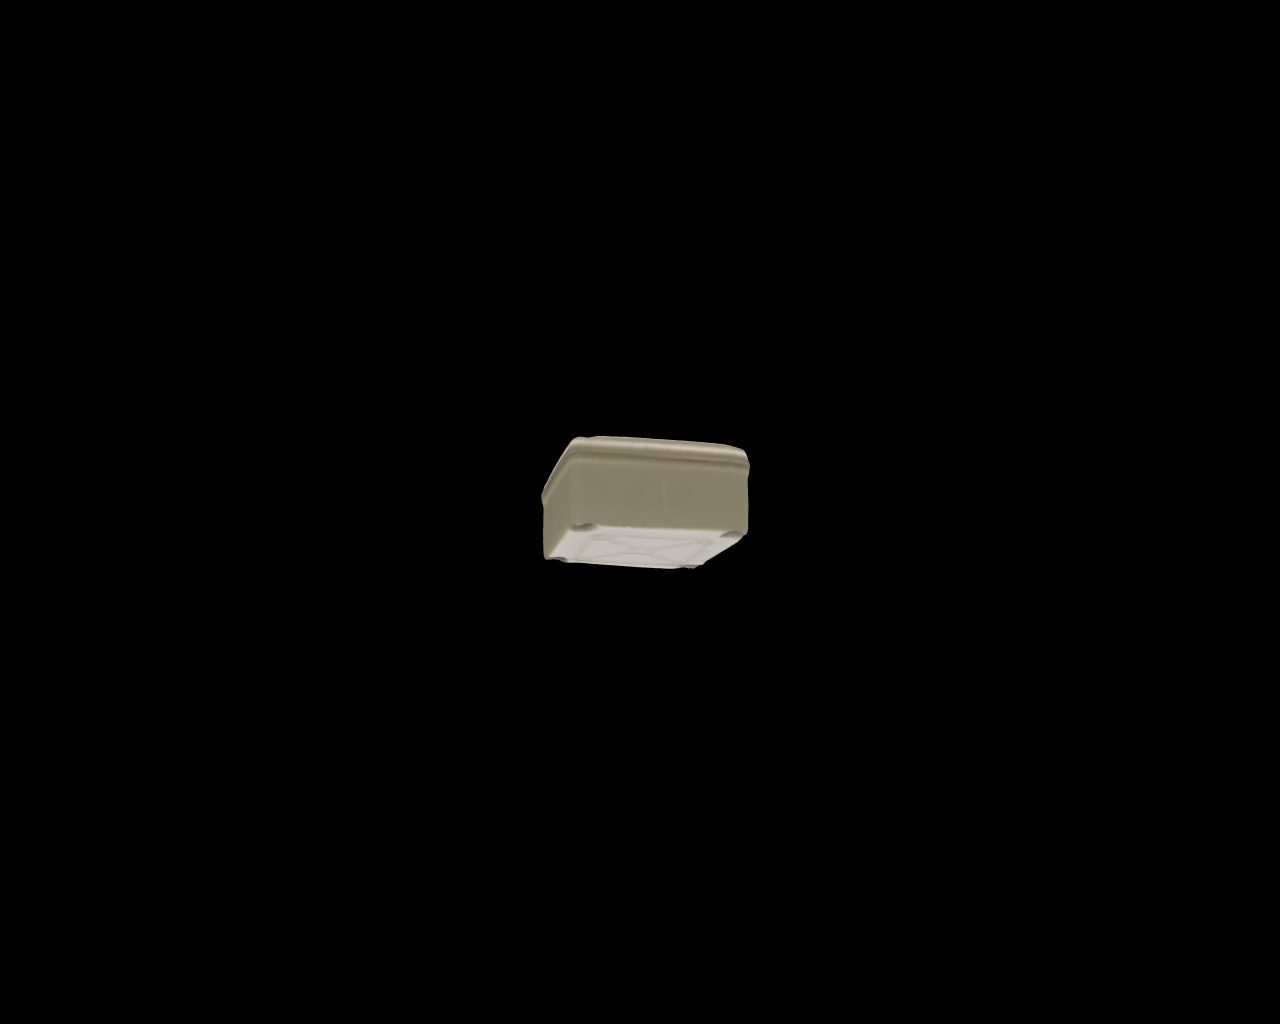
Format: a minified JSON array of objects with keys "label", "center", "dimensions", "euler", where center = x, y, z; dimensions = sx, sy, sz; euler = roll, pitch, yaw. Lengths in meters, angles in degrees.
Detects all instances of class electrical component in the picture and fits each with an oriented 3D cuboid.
[{"label":"electrical component","center":[0.001,-0.003,0.650],"dimensions":[0.109,0.056,0.108],"euler":[4,-15,-14]}]
